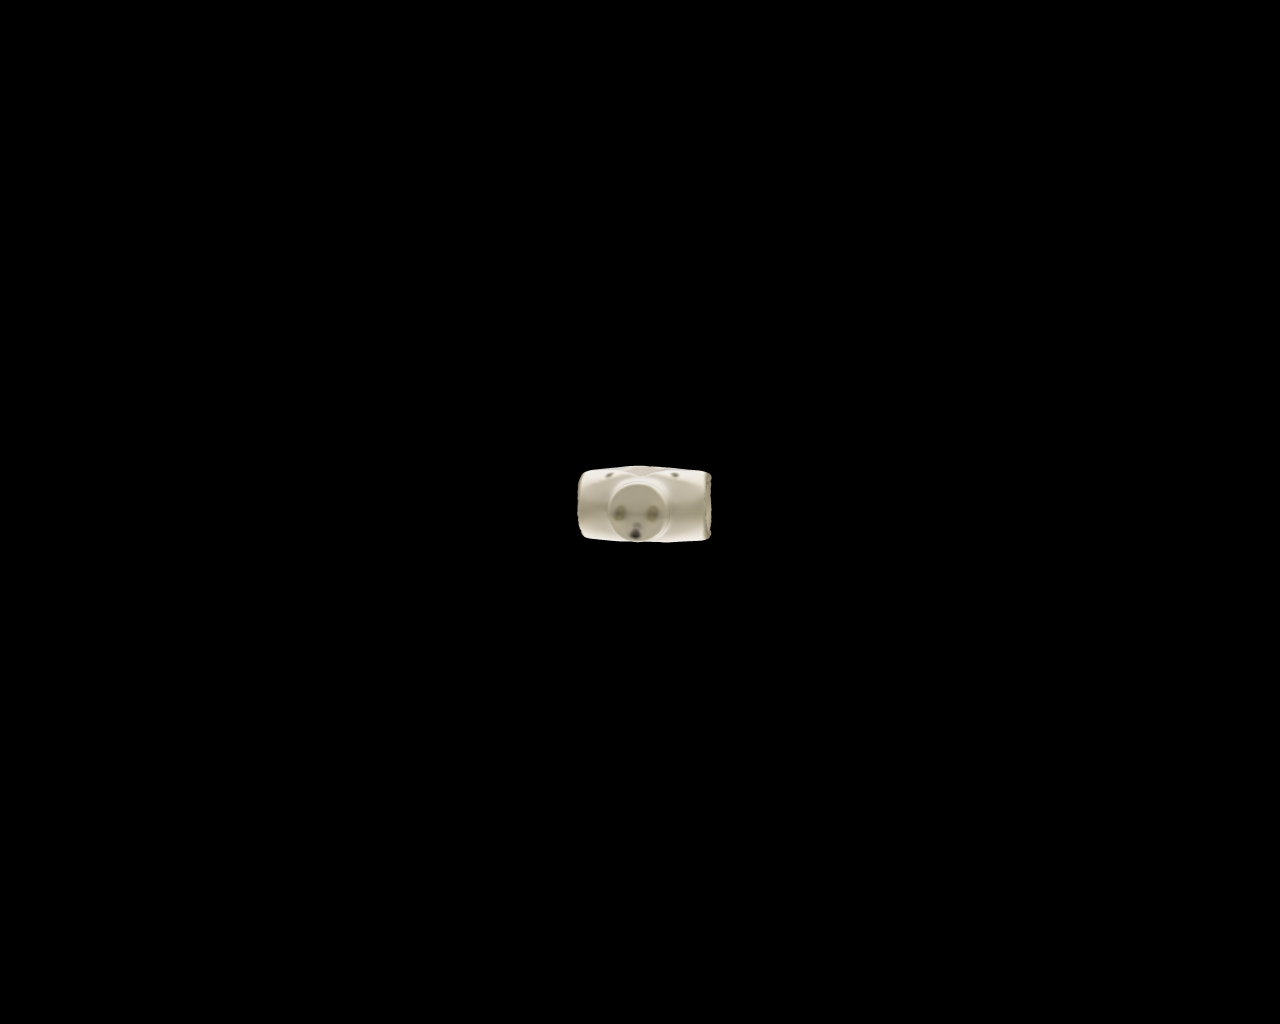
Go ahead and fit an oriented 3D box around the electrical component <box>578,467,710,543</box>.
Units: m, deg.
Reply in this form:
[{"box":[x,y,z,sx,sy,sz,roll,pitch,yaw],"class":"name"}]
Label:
[{"box":[0.001,-0.003,0.650,0.077,0.043,0.079,1,8,9],"class":"electrical component"}]
